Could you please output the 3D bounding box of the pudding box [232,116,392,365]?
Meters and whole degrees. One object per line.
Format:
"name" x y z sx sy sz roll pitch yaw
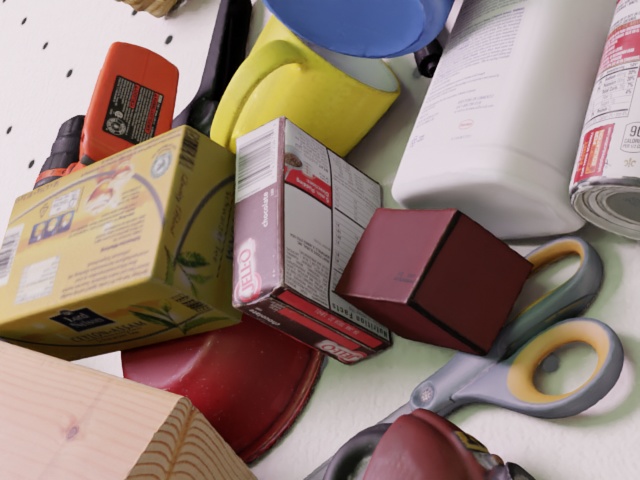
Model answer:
"pudding box" -0.004 0.001 0.581 0.039 0.089 0.113 -24 50 33

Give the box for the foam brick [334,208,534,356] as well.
"foam brick" 0.053 0.019 0.522 0.053 0.051 0.078 -61 23 -10

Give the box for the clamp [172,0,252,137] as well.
"clamp" -0.073 -0.088 0.749 0.210 0.036 0.165 -53 38 3

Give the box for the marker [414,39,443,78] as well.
"marker" 0.056 -0.142 0.661 0.020 0.020 0.121 -38 44 24

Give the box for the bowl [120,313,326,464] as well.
"bowl" -0.070 0.057 0.643 0.162 0.055 0.162 -26 49 34

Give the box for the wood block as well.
"wood block" -0.151 0.125 0.599 0.206 0.090 0.090 9 54 39

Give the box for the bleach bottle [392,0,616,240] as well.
"bleach bottle" 0.117 -0.126 0.549 0.103 0.068 0.250 -6 60 58

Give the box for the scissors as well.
"scissors" 0.067 0.084 0.510 0.202 0.016 0.096 -49 35 12

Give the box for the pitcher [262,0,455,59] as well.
"pitcher" 0.048 -0.220 0.601 0.145 0.149 0.242 -7 55 45

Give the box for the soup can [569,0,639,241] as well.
"soup can" 0.153 -0.056 0.467 0.069 0.068 0.102 1 68 47

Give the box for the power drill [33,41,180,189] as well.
"power drill" -0.165 -0.057 0.778 0.188 0.057 0.184 -46 32 47
